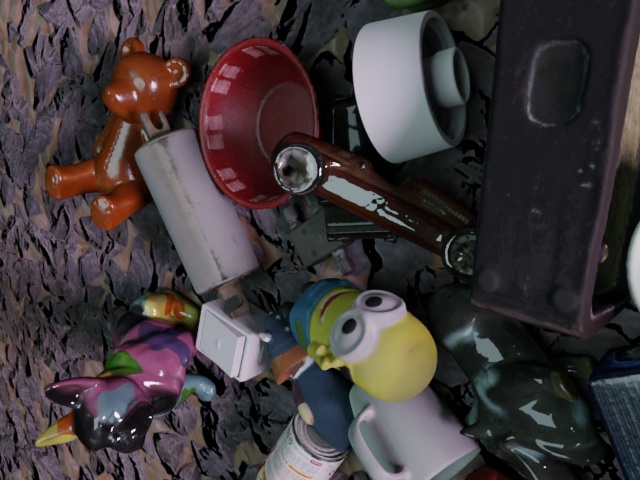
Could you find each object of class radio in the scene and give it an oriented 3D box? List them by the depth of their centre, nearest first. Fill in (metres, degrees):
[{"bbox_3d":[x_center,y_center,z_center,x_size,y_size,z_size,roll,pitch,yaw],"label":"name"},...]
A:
[{"bbox_3d":[0.159,-0.063,0.328,0.073,0.131,0.229,11,105,39],"label":"radio"}]

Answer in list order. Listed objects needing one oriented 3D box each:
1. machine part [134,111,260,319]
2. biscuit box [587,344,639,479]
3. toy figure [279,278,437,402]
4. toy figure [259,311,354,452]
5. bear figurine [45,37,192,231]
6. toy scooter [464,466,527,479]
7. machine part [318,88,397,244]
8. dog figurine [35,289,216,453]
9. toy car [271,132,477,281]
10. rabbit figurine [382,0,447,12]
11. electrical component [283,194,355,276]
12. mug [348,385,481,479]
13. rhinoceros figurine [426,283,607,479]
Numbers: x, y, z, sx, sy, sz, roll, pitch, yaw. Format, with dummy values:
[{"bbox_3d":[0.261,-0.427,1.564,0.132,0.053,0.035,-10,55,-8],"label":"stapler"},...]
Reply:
[{"bbox_3d":[-0.132,-0.030,0.587,0.079,0.079,0.243,-26,90,39],"label":"machine part"},{"bbox_3d":[0.246,0.168,0.347,0.063,0.059,0.202,-24,84,40],"label":"biscuit box"},{"bbox_3d":[0.029,0.079,0.469,0.082,0.089,0.180,-65,22,-10],"label":"toy figure"},{"bbox_3d":[-0.011,0.138,0.542,0.155,0.064,0.058,48,109,27],"label":"toy figure"},{"bbox_3d":[-0.232,-0.129,0.635,0.120,0.132,0.195,31,122,15],"label":"bear figurine"},{"bbox_3d":[0.136,0.278,0.407,0.075,0.135,0.183,-16,87,41],"label":"toy scooter"},{"bbox_3d":[0.033,-0.066,0.482,0.084,0.039,0.138,2,98,27],"label":"machine part"},{"bbox_3d":[-0.223,0.149,0.617,0.192,0.219,0.108,37,116,27],"label":"dog figurine"},{"bbox_3d":[0.056,-0.030,0.414,0.202,0.089,0.053,26,101,10],"label":"toy car"},{"bbox_3d":[0.081,-0.243,0.373,0.170,0.121,0.159,26,118,16],"label":"rabbit figurine"},{"bbox_3d":[-0.001,-0.002,0.537,0.063,0.021,0.094,-35,77,37],"label":"electrical component"},{"bbox_3d":[0.066,0.163,0.466,0.107,0.109,0.080,52,130,35],"label":"mug"},{"bbox_3d":[0.147,0.115,0.408,0.112,0.073,0.190,-38,74,35],"label":"rhinoceros figurine"}]
